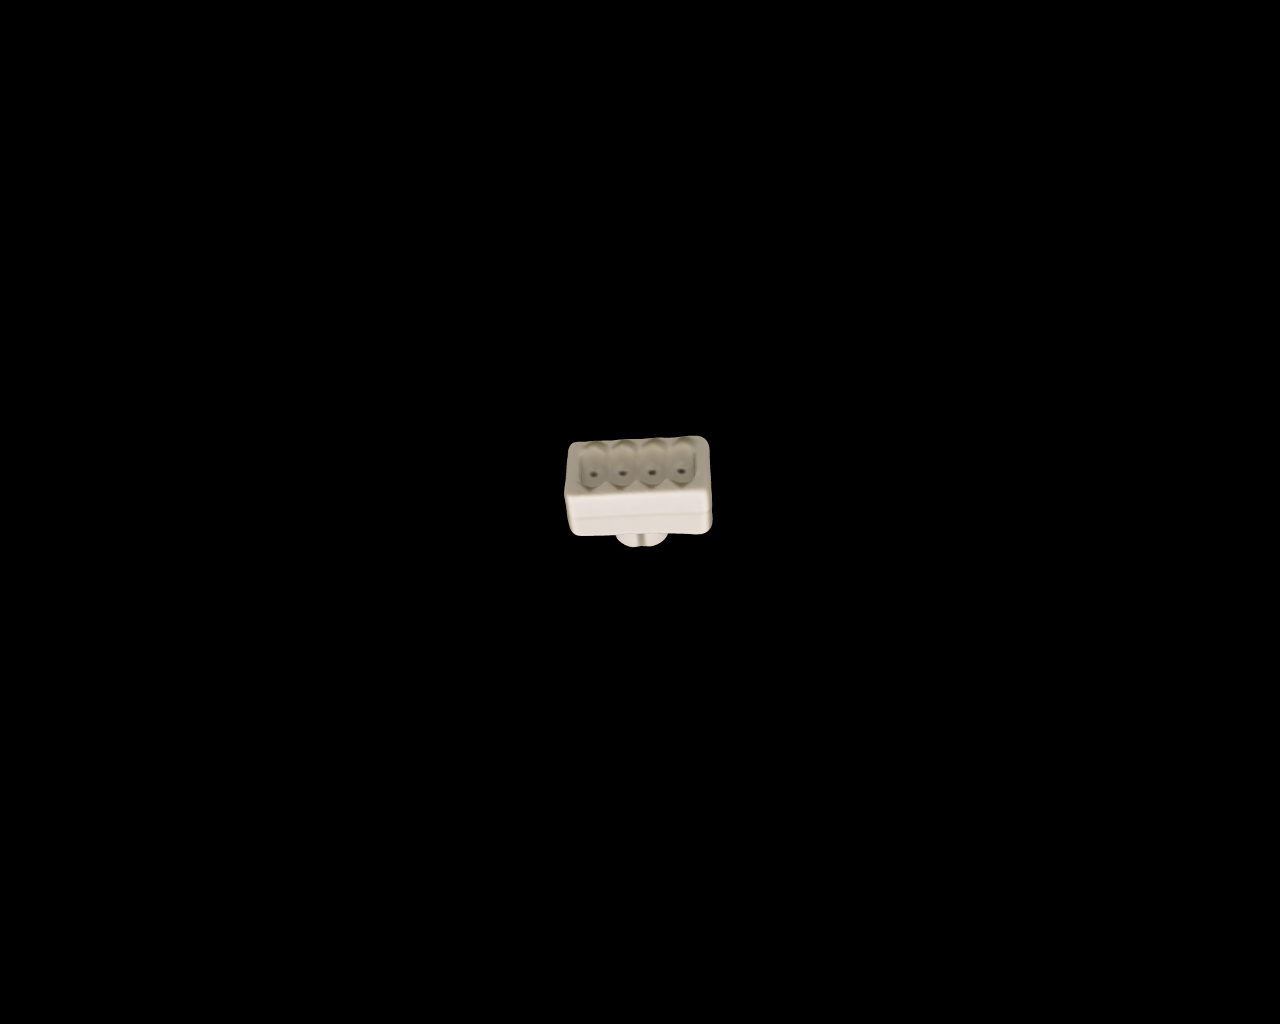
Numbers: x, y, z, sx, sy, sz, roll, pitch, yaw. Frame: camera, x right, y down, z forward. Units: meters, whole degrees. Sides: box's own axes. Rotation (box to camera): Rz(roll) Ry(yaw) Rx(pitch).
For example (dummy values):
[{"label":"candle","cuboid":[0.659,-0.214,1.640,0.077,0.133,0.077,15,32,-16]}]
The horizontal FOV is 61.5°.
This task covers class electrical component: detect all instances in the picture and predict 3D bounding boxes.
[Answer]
[{"label":"electrical component","cuboid":[0.001,-0.003,0.650,0.083,0.047,0.075,-2,-43,2]}]
